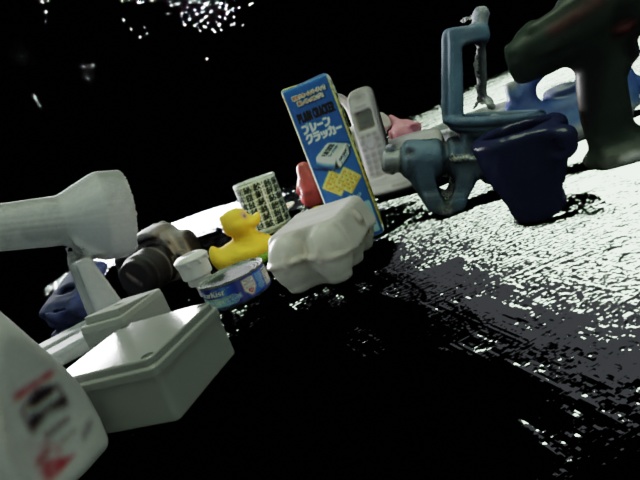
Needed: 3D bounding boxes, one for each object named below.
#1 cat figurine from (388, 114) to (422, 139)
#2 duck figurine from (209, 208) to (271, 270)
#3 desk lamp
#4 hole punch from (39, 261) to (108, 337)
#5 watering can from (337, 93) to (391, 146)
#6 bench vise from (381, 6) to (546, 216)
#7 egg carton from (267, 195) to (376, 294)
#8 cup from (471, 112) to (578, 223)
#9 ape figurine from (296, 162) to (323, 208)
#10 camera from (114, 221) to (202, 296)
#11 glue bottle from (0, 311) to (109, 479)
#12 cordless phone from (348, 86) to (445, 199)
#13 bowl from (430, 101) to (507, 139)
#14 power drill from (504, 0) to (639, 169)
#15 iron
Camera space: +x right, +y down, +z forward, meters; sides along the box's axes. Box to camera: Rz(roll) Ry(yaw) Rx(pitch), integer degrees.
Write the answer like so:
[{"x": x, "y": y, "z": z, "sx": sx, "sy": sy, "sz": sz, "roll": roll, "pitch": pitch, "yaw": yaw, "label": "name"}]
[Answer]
[{"x": 0.165, "y": -0.196, "z": 1.137, "sx": 0.067, "sy": 0.118, "sz": 0.127, "roll": -23, "pitch": 12, "yaw": -6, "label": "cat figurine"}, {"x": -0.128, "y": -0.006, "z": 0.885, "sx": 0.105, "sy": 0.086, "sz": 0.077, "roll": -24, "pitch": 13, "yaw": -11, "label": "duck figurine"}, {"x": -0.321, "y": 0.031, "z": 0.754, "sx": 0.204, "sy": 0.214, "sz": 0.117, "roll": -30, "pitch": 15, "yaw": -33, "label": "desk lamp"}, {"x": -0.365, "y": 0.090, "z": 0.865, "sx": 0.108, "sy": 0.091, "sz": 0.101, "roll": -12, "pitch": 15, "yaw": 37, "label": "hole punch"}, {"x": 0.071, "y": -0.212, "z": 1.184, "sx": 0.172, "sy": 0.194, "sz": 0.101, "roll": -17, "pitch": 13, "yaw": 20, "label": "watering can"}, {"x": 0.170, "y": -0.150, "z": 0.686, "sx": 0.207, "sy": 0.220, "sz": 0.121, "roll": -23, "pitch": 13, "yaw": -8, "label": "bench vise"}, {"x": 0.006, "y": 0.002, "z": 0.663, "sx": 0.107, "sy": 0.069, "sz": 0.150, "roll": -16, "pitch": 13, "yaw": 22, "label": "egg carton"}, {"x": 0.210, "y": -0.066, "z": 0.550, "sx": 0.092, "sy": 0.095, "sz": 0.117, "roll": -25, "pitch": 13, "yaw": -16, "label": "cup"}, {"x": -0.019, "y": -0.116, "z": 1.164, "sx": 0.077, "sy": 0.092, "sz": 0.076, "roll": -13, "pitch": 15, "yaw": 34, "label": "ape figurine"}, {"x": -0.281, "y": 0.036, "z": 0.933, "sx": 0.143, "sy": 0.101, "sz": 0.137, "roll": -17, "pitch": 13, "yaw": 20, "label": "camera"}, {"x": -0.212, "y": 0.093, "z": 0.395, "sx": 0.037, "sy": 0.173, "sz": 0.078, "roll": -17, "pitch": 13, "yaw": 21, "label": "glue bottle"}, {"x": 0.122, "y": -0.170, "z": 0.937, "sx": 0.147, "sy": 0.185, "sz": 0.094, "roll": -14, "pitch": 15, "yaw": 31, "label": "cordless phone"}, {"x": 0.273, "y": -0.182, "z": 0.993, "sx": 0.167, "sy": 0.075, "sz": 0.167, "roll": -20, "pitch": 12, "yaw": 5, "label": "bowl"}, {"x": 0.334, "y": -0.195, "z": 0.632, "sx": 0.229, "sy": 0.208, "sz": 0.076, "roll": -16, "pitch": 13, "yaw": 22, "label": "power drill"}, {"x": 0.358, "y": -0.222, "z": 0.864, "sx": 0.258, "sy": 0.141, "sz": 0.118, "roll": -24, "pitch": 13, "yaw": -13, "label": "iron"}]
